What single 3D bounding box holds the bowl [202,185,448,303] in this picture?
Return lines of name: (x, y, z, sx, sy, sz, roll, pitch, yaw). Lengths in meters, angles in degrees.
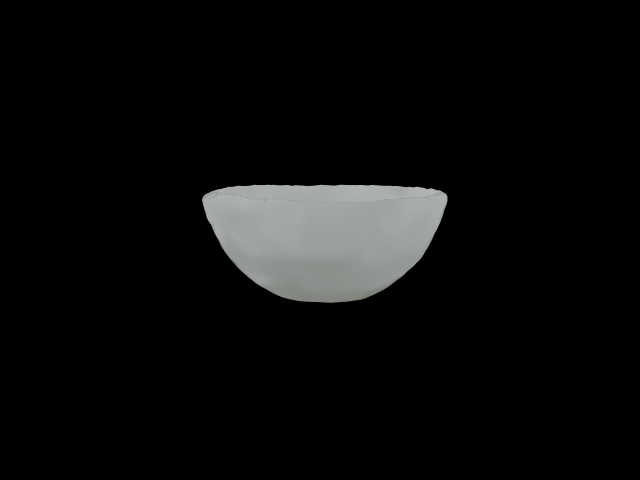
bowl: (0.004, 0.001, 0.400, 0.167, 0.075, 0.167, 0, 9, 0)
